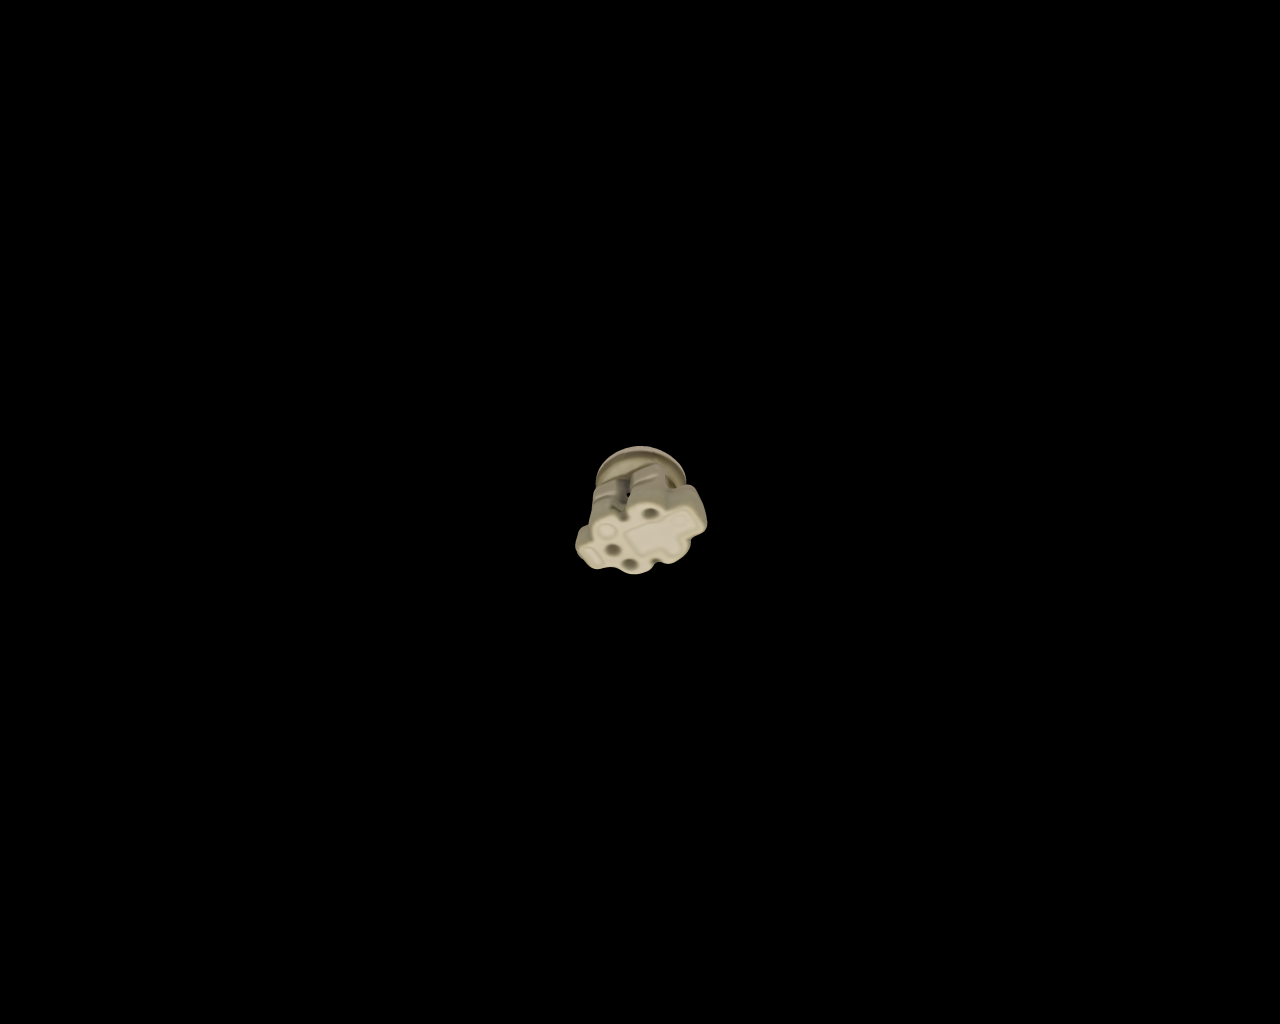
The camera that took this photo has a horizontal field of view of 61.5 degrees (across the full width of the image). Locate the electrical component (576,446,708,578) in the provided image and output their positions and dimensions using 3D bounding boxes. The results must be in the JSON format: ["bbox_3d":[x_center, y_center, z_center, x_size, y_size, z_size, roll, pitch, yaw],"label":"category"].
[{"bbox_3d":[0.001,-0.003,0.650,0.078,0.058,0.057,-22,38,18],"label":"electrical component"}]
